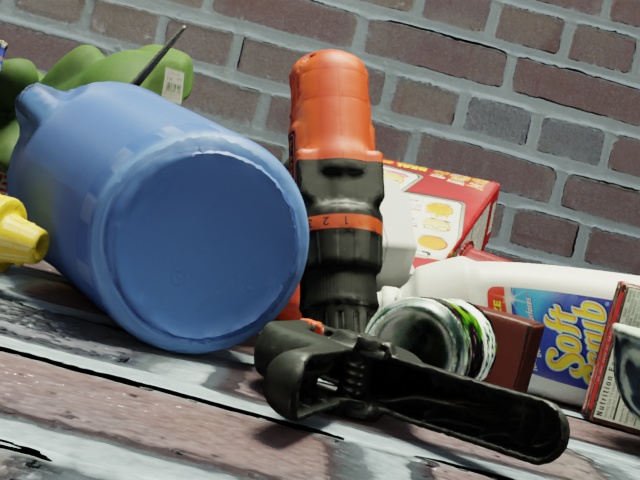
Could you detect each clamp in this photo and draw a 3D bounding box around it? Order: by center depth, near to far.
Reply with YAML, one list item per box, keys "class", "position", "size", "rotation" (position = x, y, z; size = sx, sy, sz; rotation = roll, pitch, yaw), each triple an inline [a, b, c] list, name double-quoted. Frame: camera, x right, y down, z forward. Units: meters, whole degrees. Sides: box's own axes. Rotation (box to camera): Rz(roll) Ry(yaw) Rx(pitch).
- class: "clamp"
  position: [0.009, 0.056, 0.450]
  size: [0.120, 0.039, 0.172]
  rotation: [20, -6, -26]

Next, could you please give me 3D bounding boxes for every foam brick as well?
- class: "foam brick"
  position: [0.102, 0.069, 0.648]
  size: [0.051, 0.053, 0.078]
  rotation: [15, 0, 18]

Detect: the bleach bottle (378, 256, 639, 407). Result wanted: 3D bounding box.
- class: "bleach bottle"
  position: [0.156, 0.068, 0.724]
  size: [0.251, 0.102, 0.068]
  rotation: [6, 6, -1]

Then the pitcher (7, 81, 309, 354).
- class: "pitcher"
  position: [-0.089, -0.011, 0.605]
  size: [0.149, 0.145, 0.243]
  rotation: [1, 10, -22]

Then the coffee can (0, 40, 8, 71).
- class: "coffee can"
  position: [-0.277, -0.078, 0.716]
  size: [0.103, 0.140, 0.103]
  rotation: [15, 1, -1]

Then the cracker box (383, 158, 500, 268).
- class: "cracker box"
  position: [0.045, -0.001, 0.909]
  size: [0.164, 0.072, 0.213]
  rotation: [14, 28, 18]

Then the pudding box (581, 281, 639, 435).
- class: "pudding box"
  position: [0.231, 0.083, 0.669]
  size: [0.113, 0.090, 0.039]
  rotation: [16, 3, 8]

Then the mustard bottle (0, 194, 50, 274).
- class: "mustard bottle"
  position: [-0.231, -0.021, 0.566]
  size: [0.192, 0.058, 0.096]
  rotation: [15, 2, 14]

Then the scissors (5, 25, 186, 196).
- class: "scissors"
  position: [-0.158, -0.065, 0.742]
  size: [0.016, 0.201, 0.096]
  rotation: [45, -4, 5]

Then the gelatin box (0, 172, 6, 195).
- class: "gelatin box"
  position: [-0.267, -0.048, 0.866]
  size: [0.089, 0.073, 0.030]
  rotation: [20, -41, -4]

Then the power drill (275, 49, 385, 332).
- class: "power drill"
  position: [-0.004, 0.001, 0.655]
  size: [0.057, 0.184, 0.188]
  rotation: [3, -16, -13]

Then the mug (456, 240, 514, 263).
- class: "mug"
  position: [0.132, 0.062, 0.808]
  size: [0.081, 0.093, 0.117]
  rotation: [20, 33, 17]
